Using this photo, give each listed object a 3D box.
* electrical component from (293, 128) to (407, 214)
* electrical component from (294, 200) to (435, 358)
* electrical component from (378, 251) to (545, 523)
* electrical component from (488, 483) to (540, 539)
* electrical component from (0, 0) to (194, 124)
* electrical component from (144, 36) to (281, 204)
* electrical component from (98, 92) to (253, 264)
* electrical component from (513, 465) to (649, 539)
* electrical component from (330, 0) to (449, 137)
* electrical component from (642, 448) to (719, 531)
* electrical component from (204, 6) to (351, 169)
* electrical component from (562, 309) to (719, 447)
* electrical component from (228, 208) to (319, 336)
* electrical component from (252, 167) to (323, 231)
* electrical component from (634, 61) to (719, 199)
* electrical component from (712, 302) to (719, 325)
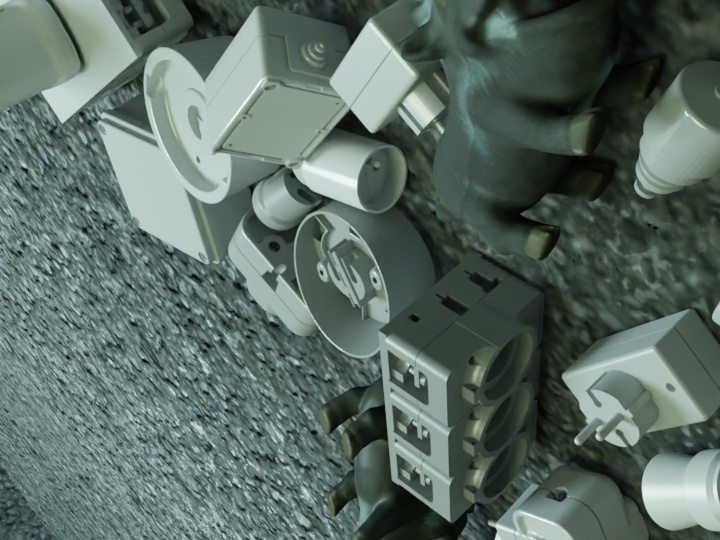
[{"bbox_3d":[-0.014,-0.067,0.682,0.081,0.043,0.043,23,140,42],"label":"electrical component"},{"bbox_3d":[0.000,0.000,0.714,0.099,0.064,0.099,35,147,28],"label":"electrical component"},{"bbox_3d":[0.068,0.079,0.678,0.062,0.089,0.150,32,145,32],"label":"electrical component"},{"bbox_3d":[0.123,0.198,0.775,0.076,0.047,0.083,8,129,50],"label":"electrical component"},{"bbox_3d":[-0.201,-0.189,0.795,0.105,0.060,0.186,58,151,-11],"label":"electrical component"},{"bbox_3d":[-0.092,-0.106,0.727,0.108,0.060,0.108,37,140,38],"label":"electrical component"},{"bbox_3d":[-0.140,-0.074,0.841,0.109,0.056,0.108,26,142,39],"label":"electrical component"},{"bbox_3d":[0.149,0.178,0.705,0.054,0.059,0.095,8,129,52],"label":"electrical component"},{"bbox_3d":[0.033,-0.098,0.575,0.076,0.047,0.066,50,151,3],"label":"electrical component"},{"bbox_3d":[0.192,0.122,0.596,0.045,0.045,0.055,56,150,-7],"label":"electrical component"},{"bbox_3d":[-0.045,-0.112,0.634,0.096,0.062,0.061,-41,50,49],"label":"electrical component"},{"bbox_3d":[0.143,0.068,0.573,0.047,0.076,0.083,53,151,-2],"label":"electrical component"},{"bbox_3d":[-0.050,-0.002,0.794,0.095,0.054,0.059,49,151,5],"label":"electrical component"},{"bbox_3d":[-0.048,-0.053,0.751,0.040,0.040,0.046,54,146,-4],"label":"electrical component"},{"bbox_3d":[0.143,-0.057,0.471,0.040,0.040,0.078,46,151,12],"label":"electrical component"},{"bbox_3d":[0.197,0.025,0.485,0.078,0.040,0.040,40,149,21],"label":"electrical component"}]
